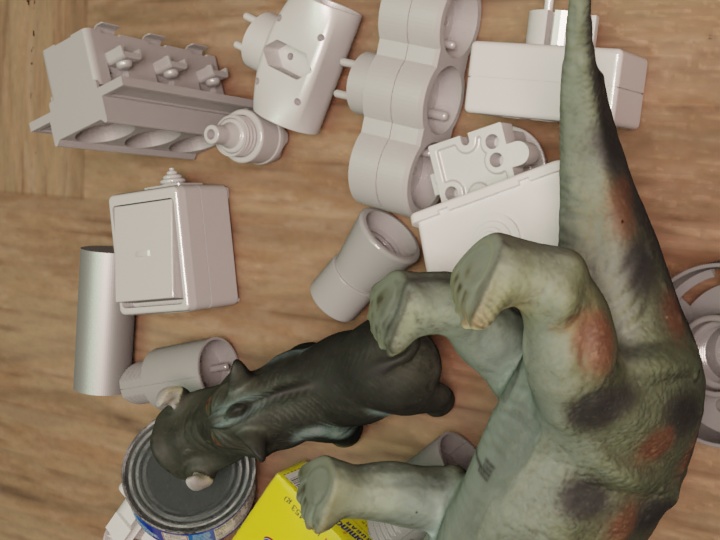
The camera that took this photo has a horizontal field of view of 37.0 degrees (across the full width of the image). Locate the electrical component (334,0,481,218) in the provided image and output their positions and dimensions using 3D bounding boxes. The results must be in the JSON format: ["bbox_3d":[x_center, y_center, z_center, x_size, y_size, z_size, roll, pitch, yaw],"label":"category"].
[{"bbox_3d":[0.017,-0.105,0.622,0.074,0.052,0.138,18,103,29],"label":"electrical component"}]

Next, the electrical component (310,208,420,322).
[{"bbox_3d":[0.000,0.000,0.648,0.044,0.044,0.065,51,121,18],"label":"electrical component"}]

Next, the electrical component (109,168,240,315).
[{"bbox_3d":[-0.126,-0.020,0.711,0.062,0.061,0.096,-5,91,31],"label":"electrical component"}]

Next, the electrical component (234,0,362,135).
[{"bbox_3d":[-0.046,-0.134,0.664,0.079,0.043,0.077,31,109,26],"label":"electrical component"}]

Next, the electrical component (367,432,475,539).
[{"bbox_3d":[0.034,0.136,0.636,0.081,0.043,0.043,-43,72,27],"label":"electrical component"}]

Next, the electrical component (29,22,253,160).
[{"bbox_3d":[-0.136,-0.109,0.675,0.079,0.121,0.063,-18,82,31],"label":"electrical component"}]

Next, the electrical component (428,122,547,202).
[{"bbox_3d":[0.073,-0.056,0.590,0.066,0.055,0.048,-16,86,31],"label":"electrical component"}]

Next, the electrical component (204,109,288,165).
[{"bbox_3d":[-0.074,-0.084,0.674,0.035,0.061,0.035,3,95,31],"label":"electrical component"}]

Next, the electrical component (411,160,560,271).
[{"bbox_3d":[0.088,-0.012,0.561,0.100,0.100,0.048,-19,71,31],"label":"electrical component"}]

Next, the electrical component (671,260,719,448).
[{"bbox_3d":[0.192,0.041,0.535,0.099,0.064,0.099,1,92,45],"label":"electrical component"}]

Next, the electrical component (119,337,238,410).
[{"bbox_3d":[-0.126,0.073,0.729,0.081,0.043,0.043,-12,88,31],"label":"electrical component"}]

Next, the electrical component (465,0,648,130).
[{"bbox_3d":[0.106,-0.117,0.570,0.083,0.047,0.075,10,99,30],"label":"electrical component"}]

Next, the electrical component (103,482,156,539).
[{"bbox_3d":[-0.141,0.181,0.739,0.078,0.058,0.057,44,111,21],"label":"electrical component"}]
